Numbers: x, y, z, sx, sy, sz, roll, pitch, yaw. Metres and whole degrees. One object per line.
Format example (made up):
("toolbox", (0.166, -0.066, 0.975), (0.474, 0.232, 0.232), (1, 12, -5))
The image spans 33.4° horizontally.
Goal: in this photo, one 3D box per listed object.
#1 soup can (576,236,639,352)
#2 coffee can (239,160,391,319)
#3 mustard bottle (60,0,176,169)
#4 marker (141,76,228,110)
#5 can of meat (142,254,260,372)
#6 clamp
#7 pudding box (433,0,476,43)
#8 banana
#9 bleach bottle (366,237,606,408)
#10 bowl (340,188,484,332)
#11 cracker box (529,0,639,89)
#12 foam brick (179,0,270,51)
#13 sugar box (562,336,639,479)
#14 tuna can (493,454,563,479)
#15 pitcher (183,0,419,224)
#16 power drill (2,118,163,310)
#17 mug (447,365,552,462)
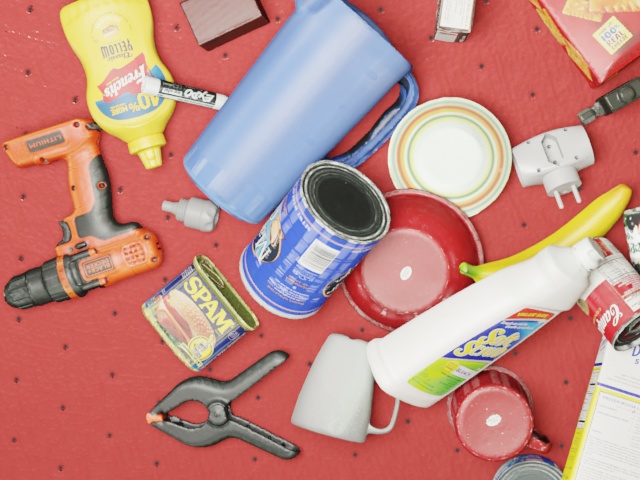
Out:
("soup can", (0.297, 0.054, 1.091), (0.068, 0.068, 0.102), (-38, 56, 6))
("coffee can", (-0.007, 0.001, 1.092), (0.103, 0.102, 0.141), (41, 132, 2))
("mustard bottle", (-0.208, -0.170, 1.156), (0.096, 0.058, 0.191), (-18, 92, -7))
("marker", (-0.131, -0.154, 1.144), (0.121, 0.020, 0.020), (10, 95, -24))
("can of meat", (-0.131, 0.081, 1.164), (0.084, 0.057, 0.102), (-39, 88, 9))
("clamp", (-0.103, 0.197, 1.177), (0.171, 0.039, 0.120), (-15, 87, 10))
("pudding box", (0.142, -0.265, 1.099), (0.039, 0.090, 0.113), (6, 94, 4))
("banana", (0.241, 0.009, 1.118), (0.197, 0.069, 0.037), (-28, 60, -3))
("bleach bottle", (0.172, 0.076, 1.080), (0.251, 0.102, 0.068), (-38, 48, 23))
("bowl", (0.092, 0.028, 1.129), (0.162, 0.055, 0.162), (2, 99, 10))
("cracker box", (0.289, -0.289, 1.092), (0.164, 0.072, 0.214), (-35, 89, 6))
("foam brick", (-0.102, -0.244, 1.144), (0.078, 0.053, 0.051), (-23, 90, 6))
("sugar box", (0.321, 0.187, 1.113), (0.093, 0.048, 0.176), (19, 80, 4))
("tuna can", (0.227, 0.275, 1.148), (0.086, 0.033, 0.086), (0, 94, 6))
("pitcher", (-0.020, -0.131, 1.113), (0.149, 0.145, 0.243), (44, 100, 14))
("power drill", (-0.283, -0.029, 1.175), (0.184, 0.057, 0.187), (-18, 94, 3))
("mug", (0.191, 0.191, 1.123), (0.117, 0.081, 0.093), (33, 96, 3))
